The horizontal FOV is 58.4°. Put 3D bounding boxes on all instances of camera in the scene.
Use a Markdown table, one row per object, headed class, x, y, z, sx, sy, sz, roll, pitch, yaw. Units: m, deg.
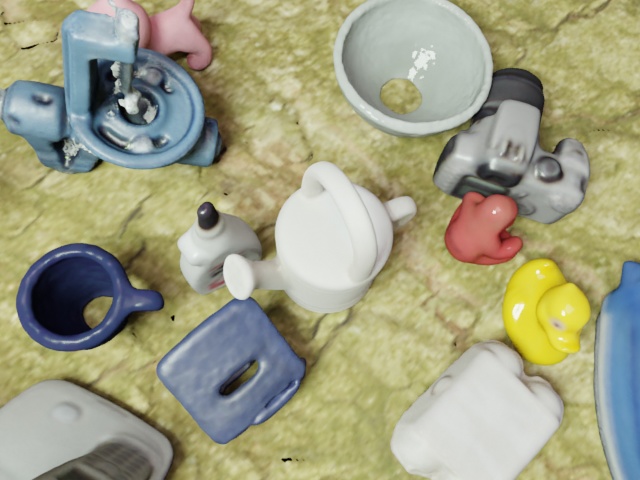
| class | x | y | z | sx | sy | sz | roll | pitch | yaw |
| --- | --- | --- | --- | --- | --- | --- | --- | --- | --- |
| camera | 0.205 | -0.105 | 0.588 | 0.143 | 0.101 | 0.137 | 18 | 73 | 2 |

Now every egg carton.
| class | x | y | z | sx | sy | sz | roll | pitch | yaw |
| --- | --- | --- | --- | --- | --- | --- | --- | --- | --- |
| egg carton | 0.142 | 0.167 | 0.519 | 0.150 | 0.069 | 0.107 | -43 | 80 | -14 |

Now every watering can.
| class | x | y | z | sx | sy | sz | roll | pitch | yaw |
| --- | --- | --- | --- | --- | --- | --- | --- | --- | --- |
| watering can | 0.006 | 0.004 | 0.493 | 0.101 | 0.194 | 0.173 | 41 | 75 | 9 |

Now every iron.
| class | x | y | z | sx | sy | sz | roll | pitch | yaw |
| --- | --- | --- | --- | --- | --- | --- | --- | --- | --- |
| iron | 0.329 | 0.139 | 0.503 | 0.118 | 0.141 | 0.258 | 10 | 73 | -1 |

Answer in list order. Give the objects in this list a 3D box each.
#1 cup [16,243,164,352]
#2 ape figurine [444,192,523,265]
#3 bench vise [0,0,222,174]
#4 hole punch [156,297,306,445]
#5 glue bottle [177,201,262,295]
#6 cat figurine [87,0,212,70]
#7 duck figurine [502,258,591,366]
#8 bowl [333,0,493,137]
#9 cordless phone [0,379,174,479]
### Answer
| class | x | y | z | sx | sy | sz | roll | pitch | yaw |
| --- | --- | --- | --- | --- | --- | --- | --- | --- | --- |
| cup | -0.193 | 0.058 | 0.514 | 0.118 | 0.095 | 0.092 | 2 | 73 | -3 |
| ape figurine | 0.165 | -0.016 | 0.563 | 0.076 | 0.092 | 0.078 | -17 | 75 | -9 |
| bench vise | -0.200 | -0.117 | 0.501 | 0.207 | 0.220 | 0.121 | -15 | 75 | -8 |
| hole punch | -0.073 | 0.115 | 0.508 | 0.109 | 0.091 | 0.101 | -40 | 80 | -14 |
| glue bottle | -0.090 | 0.002 | 0.497 | 0.078 | 0.173 | 0.037 | -35 | 78 | -13 |
| cat figurine | -0.181 | -0.217 | 0.585 | 0.128 | 0.118 | 0.067 | -26 | 77 | -11 |
| duck figurine | 0.223 | 0.064 | 0.546 | 0.077 | 0.086 | 0.104 | 1 | 73 | -3 |
| bowl | 0.094 | -0.175 | 0.615 | 0.167 | 0.075 | 0.167 | 1 | 73 | -4 |
| cordless phone | -0.200 | 0.168 | 0.434 | 0.147 | 0.185 | 0.094 | 25 | 73 | 4 |
